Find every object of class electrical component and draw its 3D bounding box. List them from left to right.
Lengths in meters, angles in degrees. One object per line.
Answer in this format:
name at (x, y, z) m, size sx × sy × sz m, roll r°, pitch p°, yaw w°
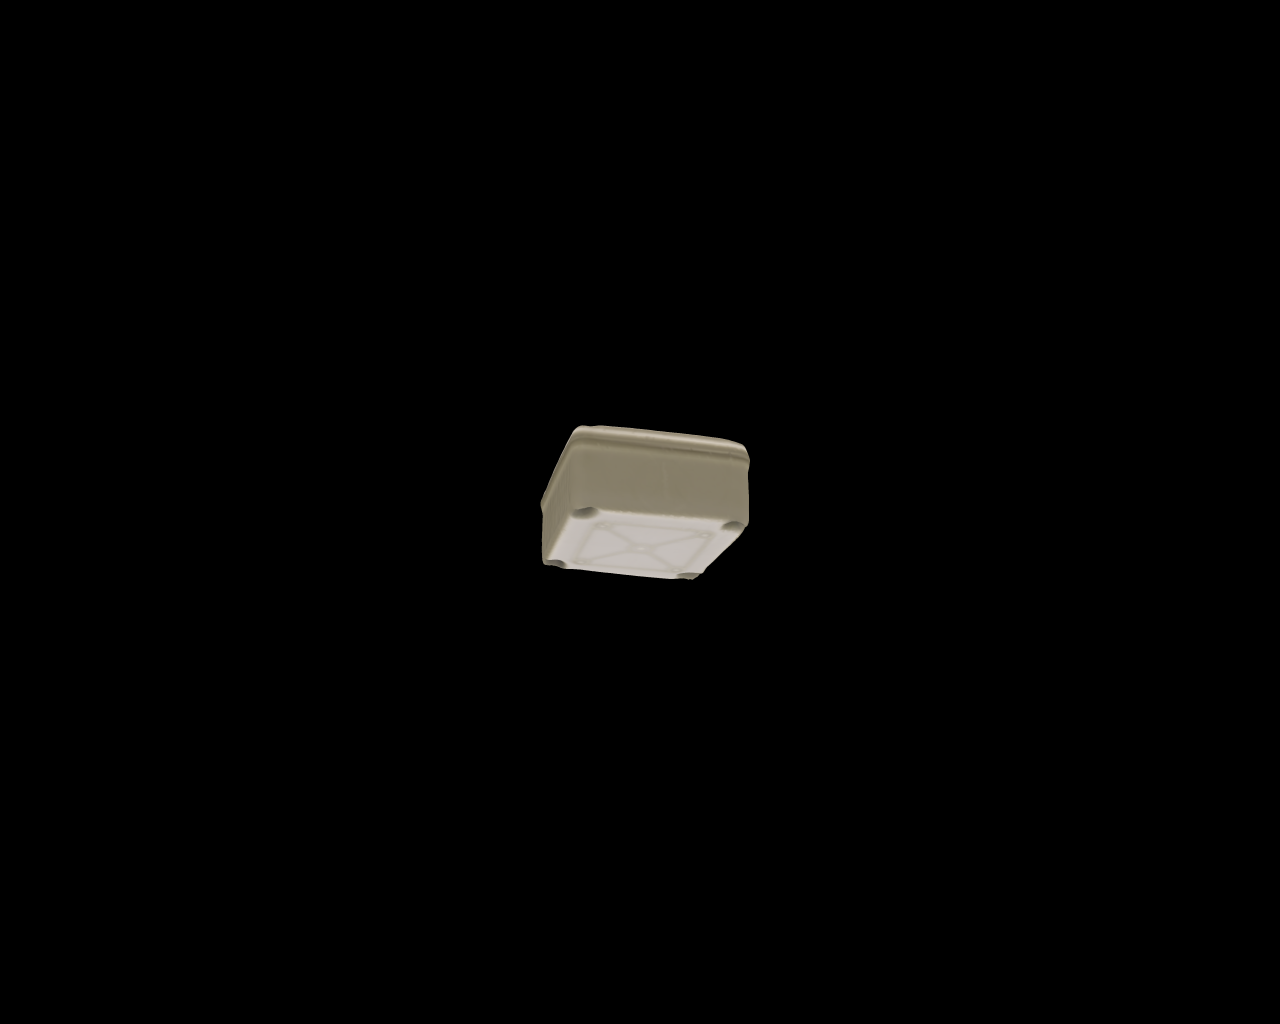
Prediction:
electrical component at (0.001, -0.003, 0.650) m, size 0.109 × 0.056 × 0.108 m, roll 6°, pitch -23°, yaw -14°
